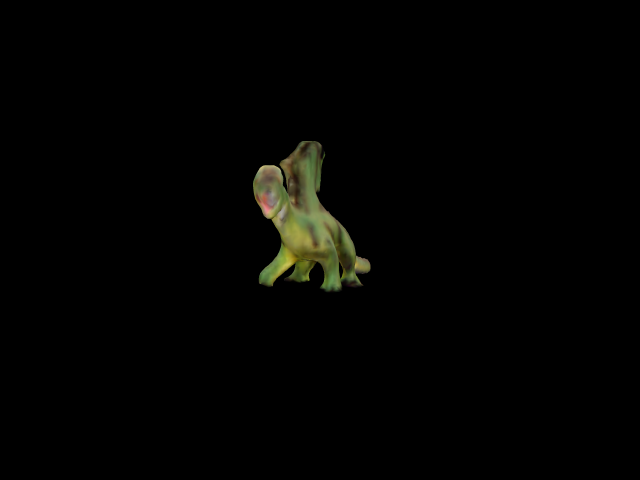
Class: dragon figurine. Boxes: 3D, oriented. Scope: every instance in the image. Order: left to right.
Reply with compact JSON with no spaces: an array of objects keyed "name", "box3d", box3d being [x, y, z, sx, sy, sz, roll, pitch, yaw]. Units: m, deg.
[{"name":"dragon figurine","box3d":[0.003,-0.043,0.850,0.122,0.242,0.411,0,2,24]}]
